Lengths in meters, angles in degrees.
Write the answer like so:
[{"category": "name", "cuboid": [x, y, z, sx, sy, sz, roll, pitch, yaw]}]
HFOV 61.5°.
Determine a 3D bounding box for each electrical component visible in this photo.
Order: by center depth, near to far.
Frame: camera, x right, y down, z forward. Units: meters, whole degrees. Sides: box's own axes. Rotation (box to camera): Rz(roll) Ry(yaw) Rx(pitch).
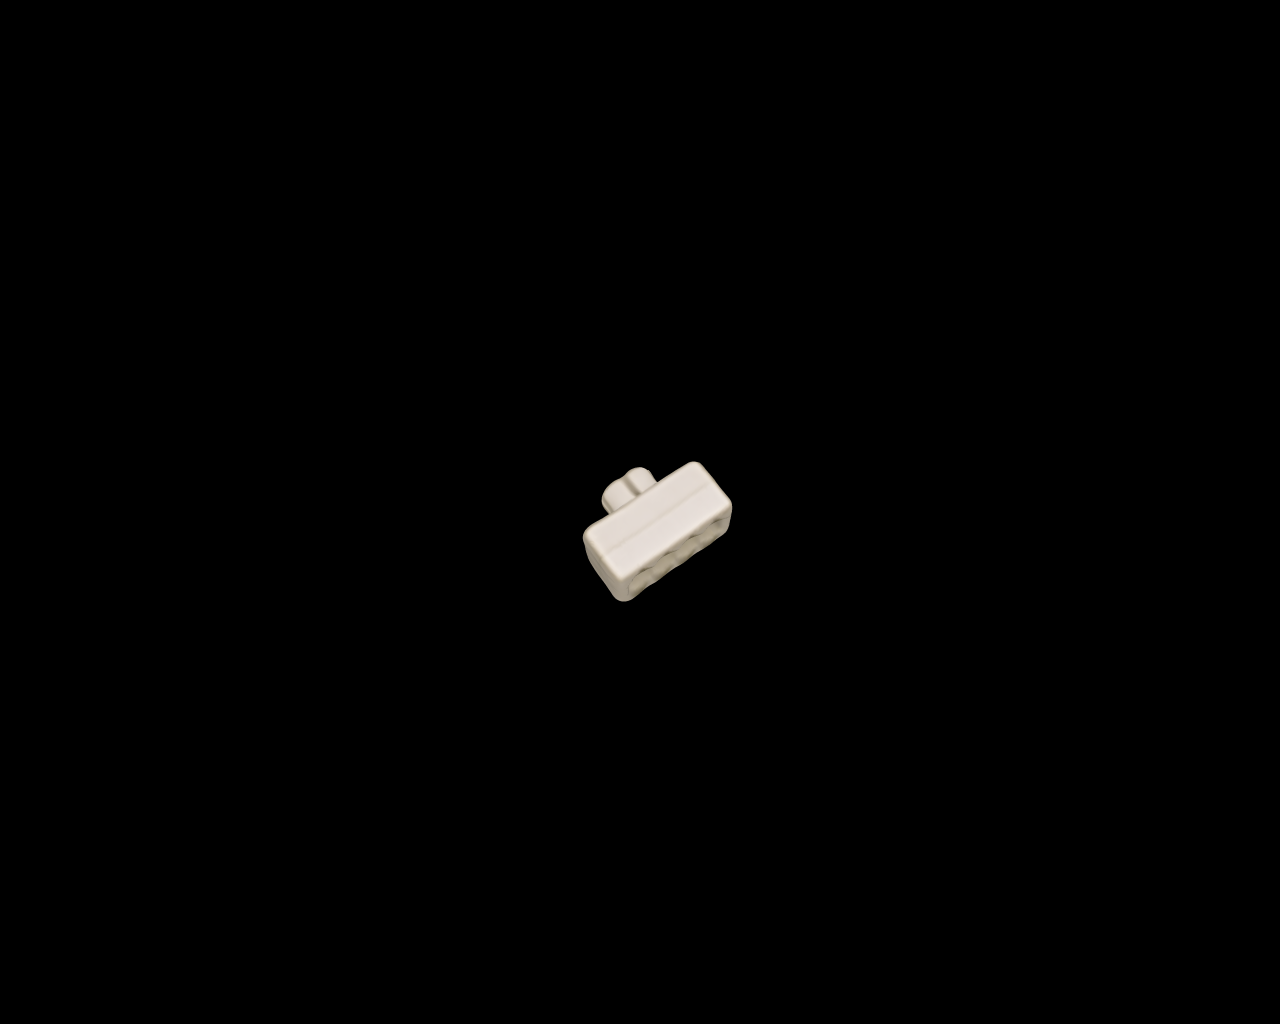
[{"category": "electrical component", "cuboid": [0.001, -0.003, 0.650, 0.083, 0.076, 0.047, -33, -16, -11]}]
